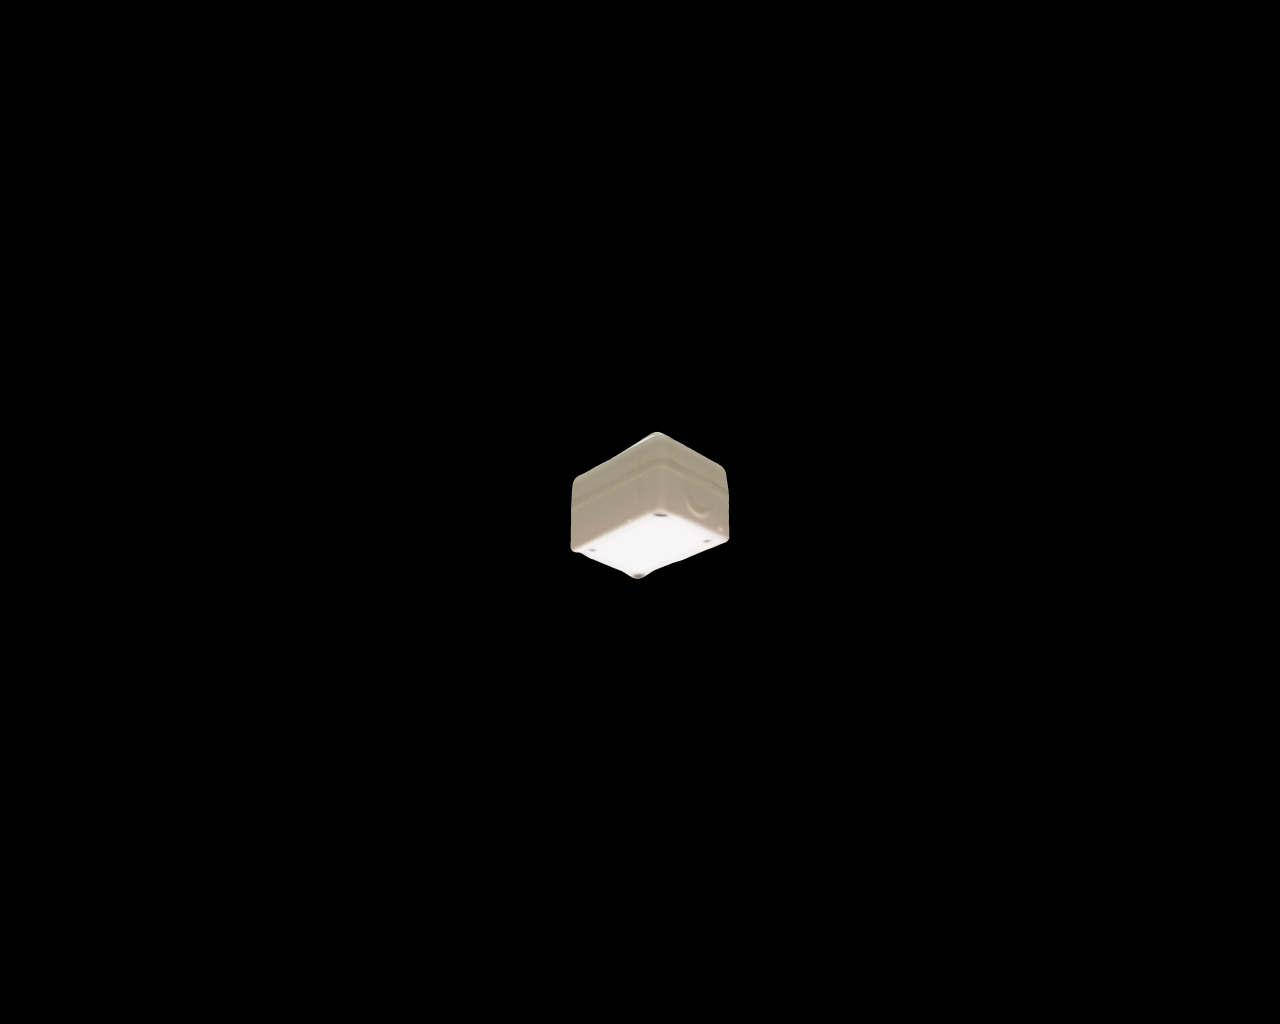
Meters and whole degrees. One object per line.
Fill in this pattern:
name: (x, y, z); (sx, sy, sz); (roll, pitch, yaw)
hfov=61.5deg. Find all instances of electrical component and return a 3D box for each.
electrical component: (0.001, -0.003, 0.650); (0.096, 0.061, 0.061); (-25, -37, 38)
